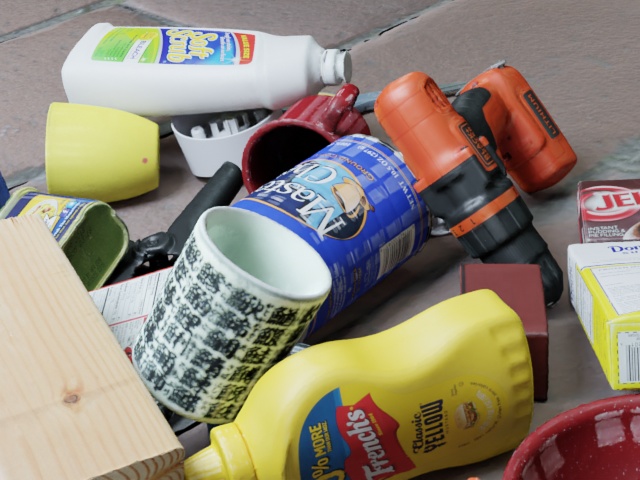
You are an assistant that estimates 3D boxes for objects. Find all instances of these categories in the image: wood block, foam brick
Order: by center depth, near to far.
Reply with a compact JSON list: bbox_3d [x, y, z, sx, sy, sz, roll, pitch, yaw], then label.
[{"bbox_3d":[-0.160,0.085,0.589,0.090,0.090,0.206,-15,43,-27],"label":"wood block"},{"bbox_3d":[0.113,0.057,0.662,0.051,0.053,0.078,-2,32,9],"label":"foam brick"}]

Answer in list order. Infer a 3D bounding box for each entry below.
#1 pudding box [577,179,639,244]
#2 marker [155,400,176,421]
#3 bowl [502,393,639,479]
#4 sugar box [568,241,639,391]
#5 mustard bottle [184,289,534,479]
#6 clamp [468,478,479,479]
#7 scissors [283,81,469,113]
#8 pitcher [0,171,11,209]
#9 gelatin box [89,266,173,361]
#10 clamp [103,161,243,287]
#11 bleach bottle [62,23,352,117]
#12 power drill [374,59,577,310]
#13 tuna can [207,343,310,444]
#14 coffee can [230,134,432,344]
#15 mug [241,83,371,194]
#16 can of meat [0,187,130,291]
[{"bbox_3d":[0.242,-0.010,0.759,0.113,0.039,0.090,-1,31,11],"label":"pudding box"},{"bbox_3d":[-0.088,0.096,0.673,0.020,0.020,0.120,17,38,35],"label":"marker"},{"bbox_3d":[0.166,0.143,0.501,0.162,0.055,0.162,-6,30,3],"label":"bowl"},{"bbox_3d":[0.204,0.039,0.633,0.093,0.048,0.176,-3,10,7],"label":"sugar box"},{"bbox_3d":[0.019,0.097,0.572,0.191,0.096,0.058,-16,33,-15],"label":"mustard bottle"},{"bbox_3d":[0.057,0.176,0.487,0.120,0.039,0.171,15,37,31],"label":"clamp"},{"bbox_3d":[0.045,-0.124,1.019,0.202,0.016,0.096,-2,32,9],"label":"scissors"},{"bbox_3d":[-0.360,-0.012,0.802,0.242,0.149,0.145,-28,42,-25],"label":"pitcher"},{"bbox_3d":[-0.123,0.061,0.691,0.089,0.030,0.073,-16,44,20],"label":"gelatin box"},{"bbox_3d":[-0.113,0.010,0.801,0.164,0.036,0.210,-23,34,-10],"label":"clamp"},{"bbox_3d":[-0.094,-0.151,0.939,0.251,0.068,0.102,1,38,18],"label":"bleach bottle"},{"bbox_3d":[0.131,-0.051,0.773,0.057,0.184,0.187,-34,0,29],"label":"power drill"},{"bbox_3d":[-0.027,0.098,0.641,0.086,0.034,0.086,-6,30,3],"label":"tuna can"},{"bbox_3d":[-0.005,0.001,0.732,0.103,0.103,0.140,19,39,37],"label":"coffee can"},{"bbox_3d":[-0.001,-0.077,0.858,0.093,0.117,0.081,30,33,4],"label":"mug"},{"bbox_3d":[-0.197,0.014,0.765,0.084,0.057,0.102,8,55,37],"label":"can of meat"}]
